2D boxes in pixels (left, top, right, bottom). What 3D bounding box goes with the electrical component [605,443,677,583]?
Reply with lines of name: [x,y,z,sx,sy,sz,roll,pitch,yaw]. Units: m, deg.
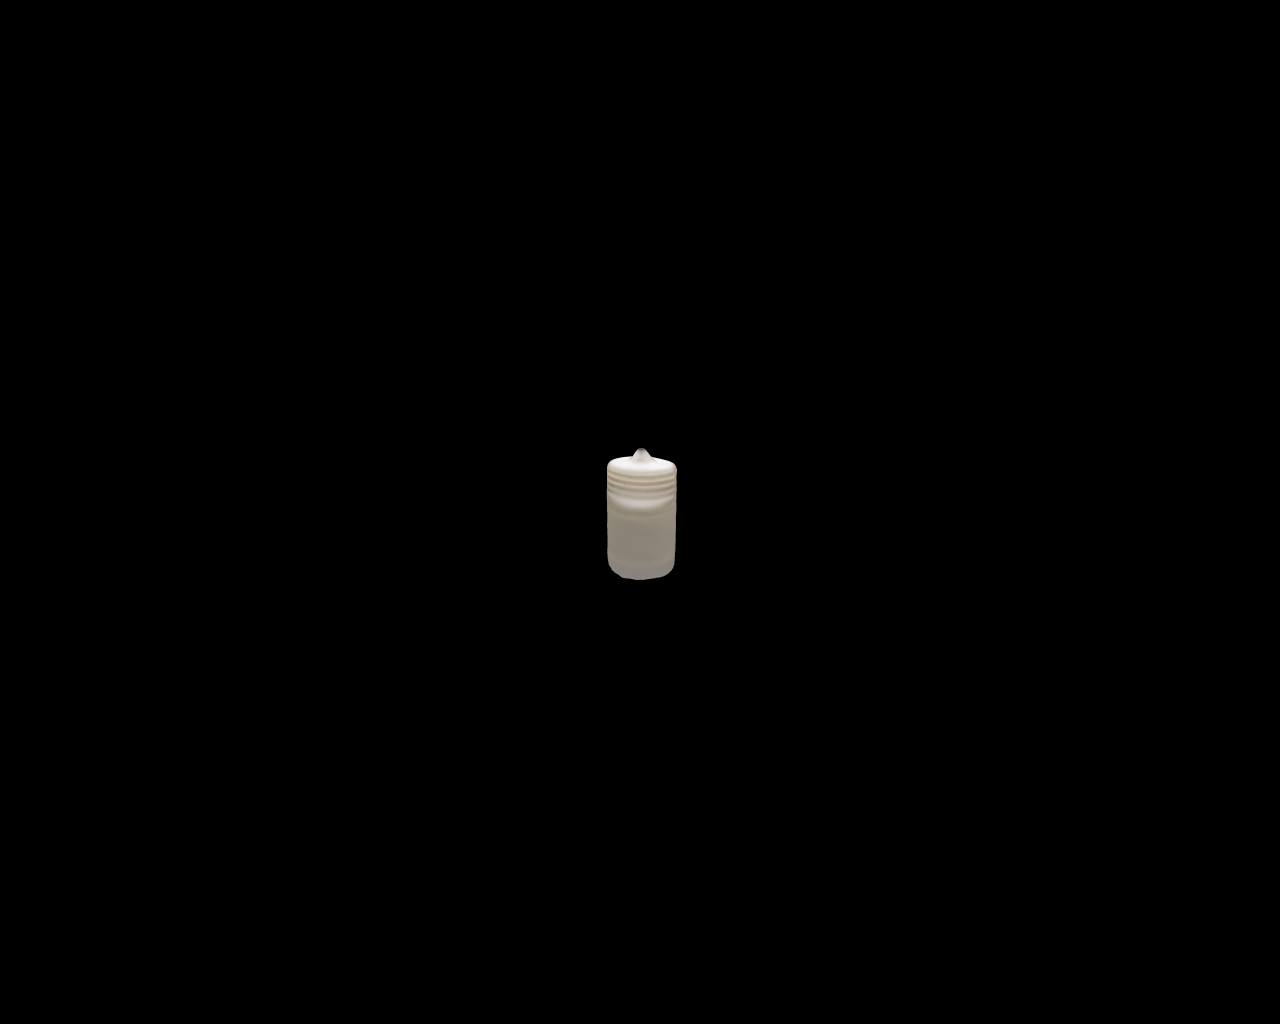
electrical component: [0.001,-0.003,0.650,0.043,0.080,0.043,0,26,0]
